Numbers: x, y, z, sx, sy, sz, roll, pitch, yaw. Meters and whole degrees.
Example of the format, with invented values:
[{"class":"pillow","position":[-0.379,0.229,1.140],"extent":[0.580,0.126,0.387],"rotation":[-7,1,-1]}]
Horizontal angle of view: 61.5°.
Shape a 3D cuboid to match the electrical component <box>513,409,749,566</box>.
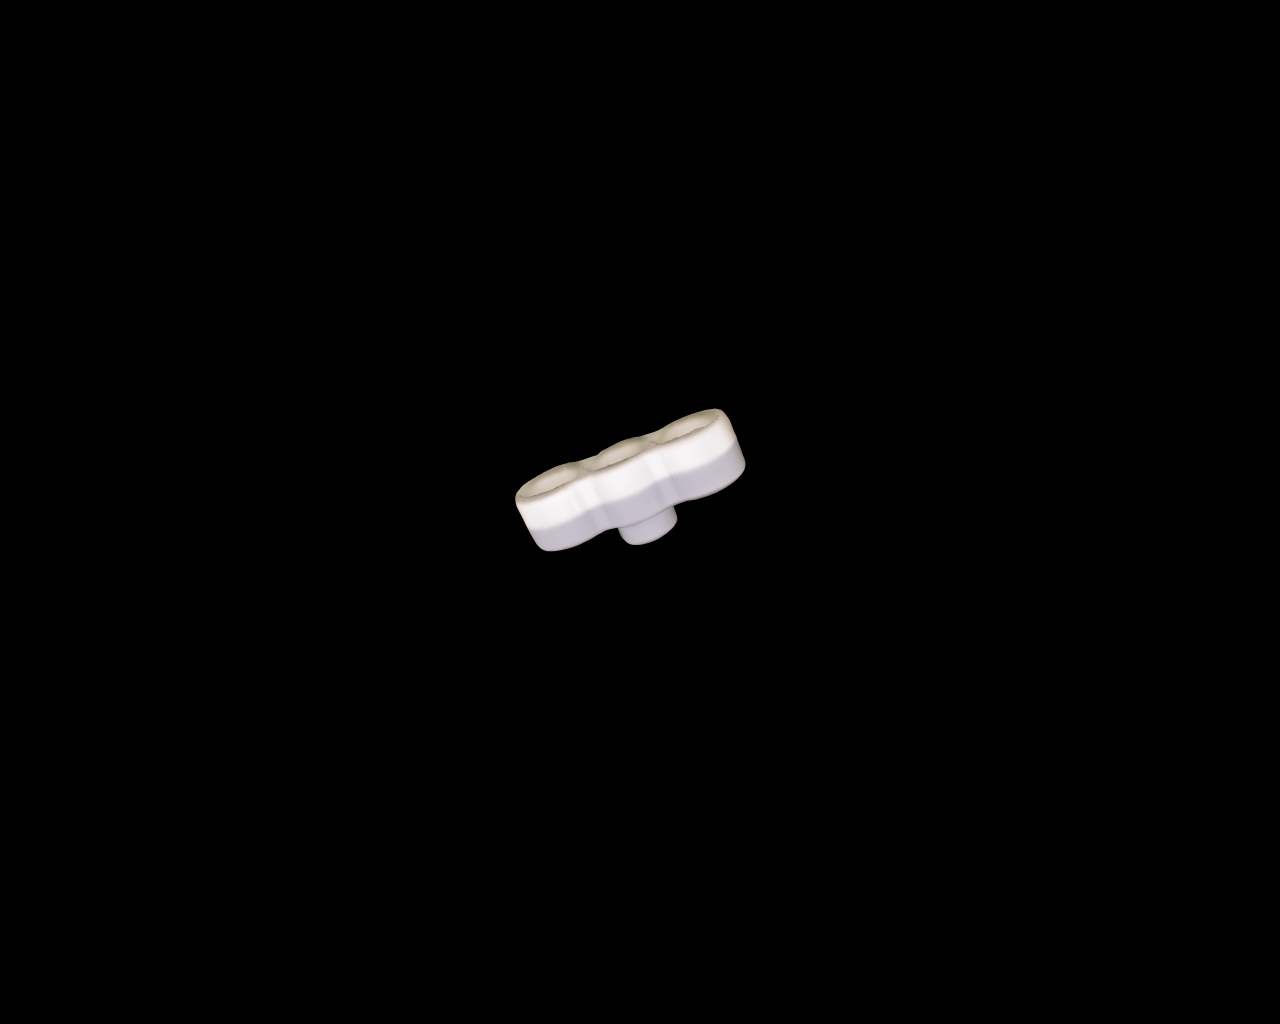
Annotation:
[{"class":"electrical component","position":[0.001,-0.003,0.650],"extent":[0.138,0.073,0.052],"rotation":[-21,18,7]}]
